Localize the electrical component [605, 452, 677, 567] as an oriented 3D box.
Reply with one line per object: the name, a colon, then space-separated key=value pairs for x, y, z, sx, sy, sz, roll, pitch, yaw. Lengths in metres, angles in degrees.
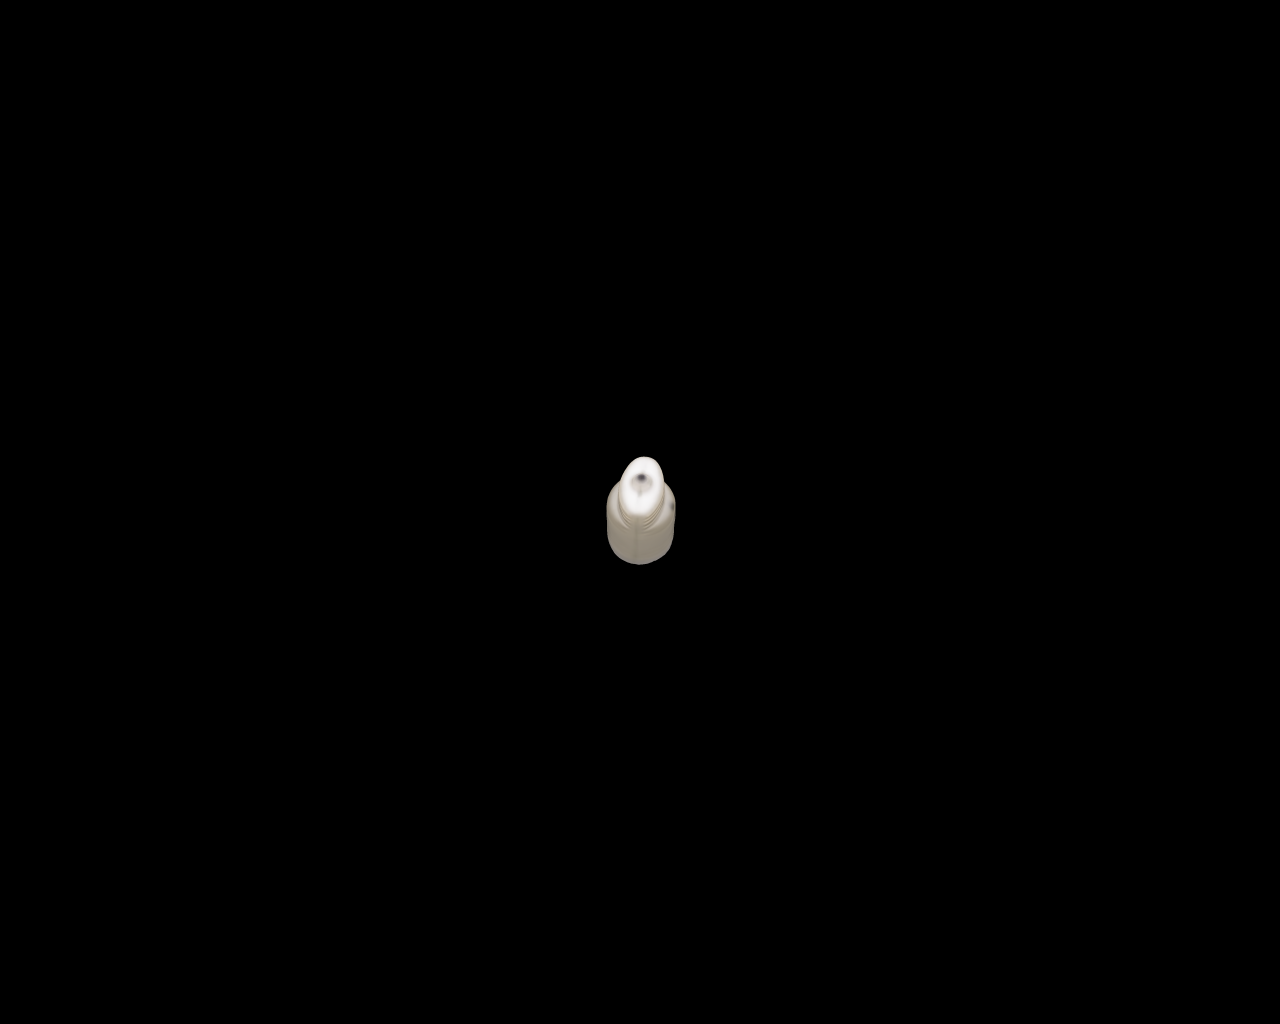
electrical component: x=0.001 y=-0.003 z=0.650 sx=0.043 sy=0.043 sz=0.080 roll=0 pitch=-27 yaw=0
